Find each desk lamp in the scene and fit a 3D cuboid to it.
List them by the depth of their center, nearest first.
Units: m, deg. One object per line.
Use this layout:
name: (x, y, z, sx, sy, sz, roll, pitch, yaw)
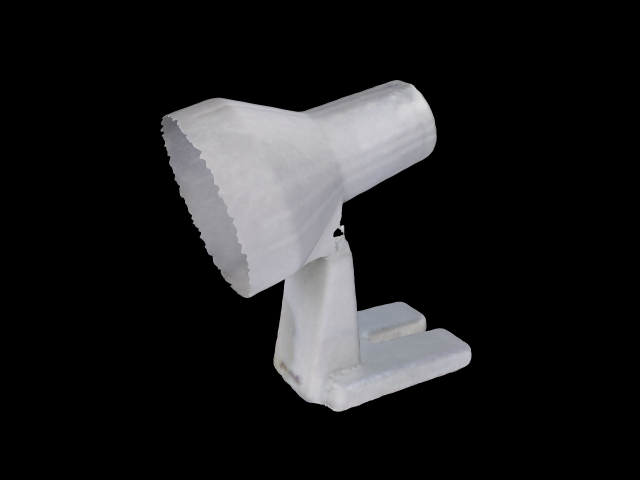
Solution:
desk lamp: (0.004, 0.001, 0.400, 0.204, 0.214, 0.117, -11, 23, -27)
